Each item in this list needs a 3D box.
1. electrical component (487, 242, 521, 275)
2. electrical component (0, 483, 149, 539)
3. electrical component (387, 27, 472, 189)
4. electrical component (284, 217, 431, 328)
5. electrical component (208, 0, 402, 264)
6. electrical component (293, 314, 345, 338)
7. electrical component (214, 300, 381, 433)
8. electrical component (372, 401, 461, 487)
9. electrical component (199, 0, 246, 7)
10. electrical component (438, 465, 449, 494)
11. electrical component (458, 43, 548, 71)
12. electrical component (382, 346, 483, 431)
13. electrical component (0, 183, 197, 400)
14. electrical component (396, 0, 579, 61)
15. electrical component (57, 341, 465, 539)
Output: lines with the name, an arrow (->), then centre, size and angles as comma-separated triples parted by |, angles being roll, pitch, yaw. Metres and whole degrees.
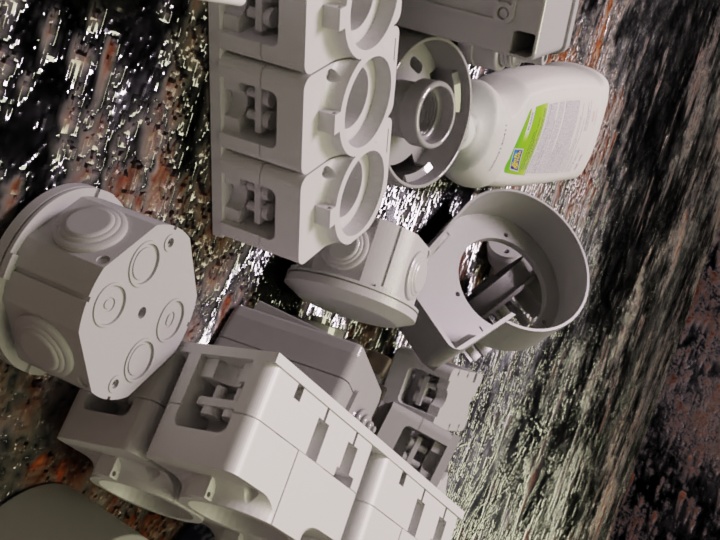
electrical component -> 0.137, -0.010, 0.967 | 0.045, 0.045, 0.055 | -56, 153, -29
electrical component -> -0.134, 0.157, 0.481 | 0.108, 0.060, 0.108 | -47, 148, -43
electrical component -> 0.021, -0.097, 0.648 | 0.099, 0.064, 0.099 | -24, 122, -45
electrical component -> 0.000, 0.000, 0.630 | 0.080, 0.080, 0.051 | 42, 64, -65
electrical component -> -0.022, -0.090, 0.528 | 0.089, 0.062, 0.150 | -42, 144, -48
electrical component -> -0.034, 0.060, 0.652 | 0.044, 0.044, 0.065 | 26, 80, -67
electrical component -> -0.031, 0.064, 0.589 | 0.061, 0.096, 0.061 | -63, 156, -24
electrical component -> 0.002, 0.172, 0.761 | 0.150, 0.062, 0.089 | -62, -178, -13
electrical component -> -0.050, -0.135, 0.412 | 0.047, 0.077, 0.065 | -16, 123, -62
electrical component -> 0.023, 0.213, 0.879 | 0.109, 0.056, 0.108 | -43, 145, -47
electrical component -> 0.100, -0.155, 0.747 | 0.035, 0.061, 0.035 | -47, 148, -42
electrical component -> 0.053, 0.093, 0.849 | 0.089, 0.056, 0.050 | 22, 88, -67
electrical component -> -0.107, 0.009, 0.434 | 0.080, 0.051, 0.080 | -47, 148, -42
electrical component -> 0.070, -0.183, 0.598 | 0.056, 0.109, 0.108 | -30, 135, -53
electrical component -> -0.041, 0.103, 0.514 | 0.186, 0.105, 0.060 | 47, 55, -46
